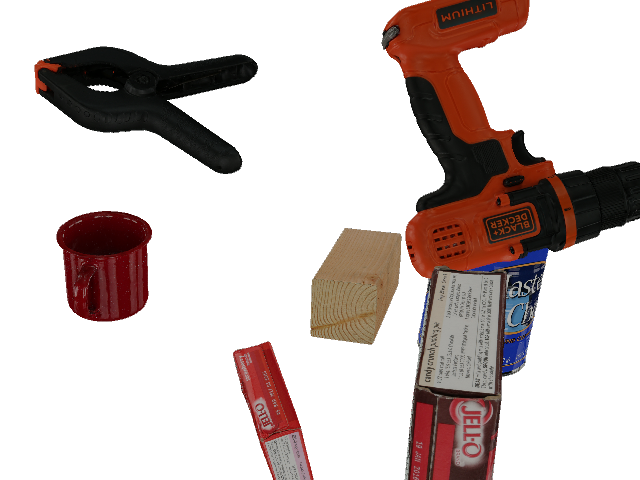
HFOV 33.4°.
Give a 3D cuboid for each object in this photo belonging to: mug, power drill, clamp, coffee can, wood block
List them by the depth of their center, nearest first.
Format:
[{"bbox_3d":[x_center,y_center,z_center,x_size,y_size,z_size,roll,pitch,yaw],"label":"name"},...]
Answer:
[{"bbox_3d":[0.131,-0.081,0.735,0.184,0.187,0.057,-16,-2,-6],"label":"power drill"},{"bbox_3d":[-0.129,-0.117,0.822,0.171,0.039,0.120,18,44,-1],"label":"clamp"},{"bbox_3d":[0.149,0.039,0.974,0.103,0.140,0.103,6,22,-3],"label":"coffee can"},{"bbox_3d":[-0.216,0.034,1.060,0.093,0.081,0.117,6,30,6],"label":"mug"},{"bbox_3d":[0.054,0.061,1.527,0.091,0.090,0.206,7,22,11],"label":"wood block"}]

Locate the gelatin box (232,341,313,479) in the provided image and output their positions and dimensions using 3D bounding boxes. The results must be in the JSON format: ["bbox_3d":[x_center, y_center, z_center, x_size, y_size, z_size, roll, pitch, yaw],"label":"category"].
[{"bbox_3d":[-0.032,0.124,0.738,0.030,0.073,0.089,-18,-38,-6],"label":"gelatin box"}]

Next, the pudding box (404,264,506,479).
[{"bbox_3d":[0.060,0.075,0.472,0.039,0.090,0.113,6,26,6],"label":"pudding box"}]
